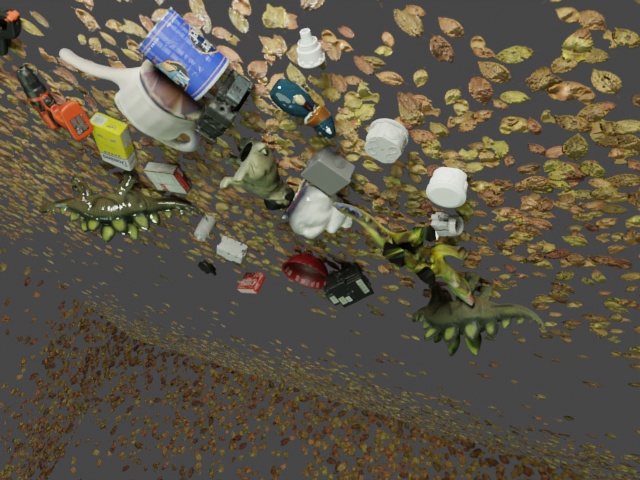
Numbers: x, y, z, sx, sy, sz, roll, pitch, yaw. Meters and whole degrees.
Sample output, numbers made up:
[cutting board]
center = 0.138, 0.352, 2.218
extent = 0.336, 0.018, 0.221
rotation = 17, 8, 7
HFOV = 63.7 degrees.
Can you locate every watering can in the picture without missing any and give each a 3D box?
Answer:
[watering can]
center = -0.388, -0.319, 1.114
extent = 0.344, 0.106, 0.222
rotation = 40, 146, -25

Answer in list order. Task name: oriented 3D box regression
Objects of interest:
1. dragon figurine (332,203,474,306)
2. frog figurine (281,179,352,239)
[dragon figurine]
center = 0.207, 0.032, 1.253
extent = 0.411, 0.123, 0.240
rotation = 33, 171, 6
[frog figurine]
center = 0.004, -0.062, 1.232
extent = 0.159, 0.139, 0.122
rotation = 28, 168, -6
